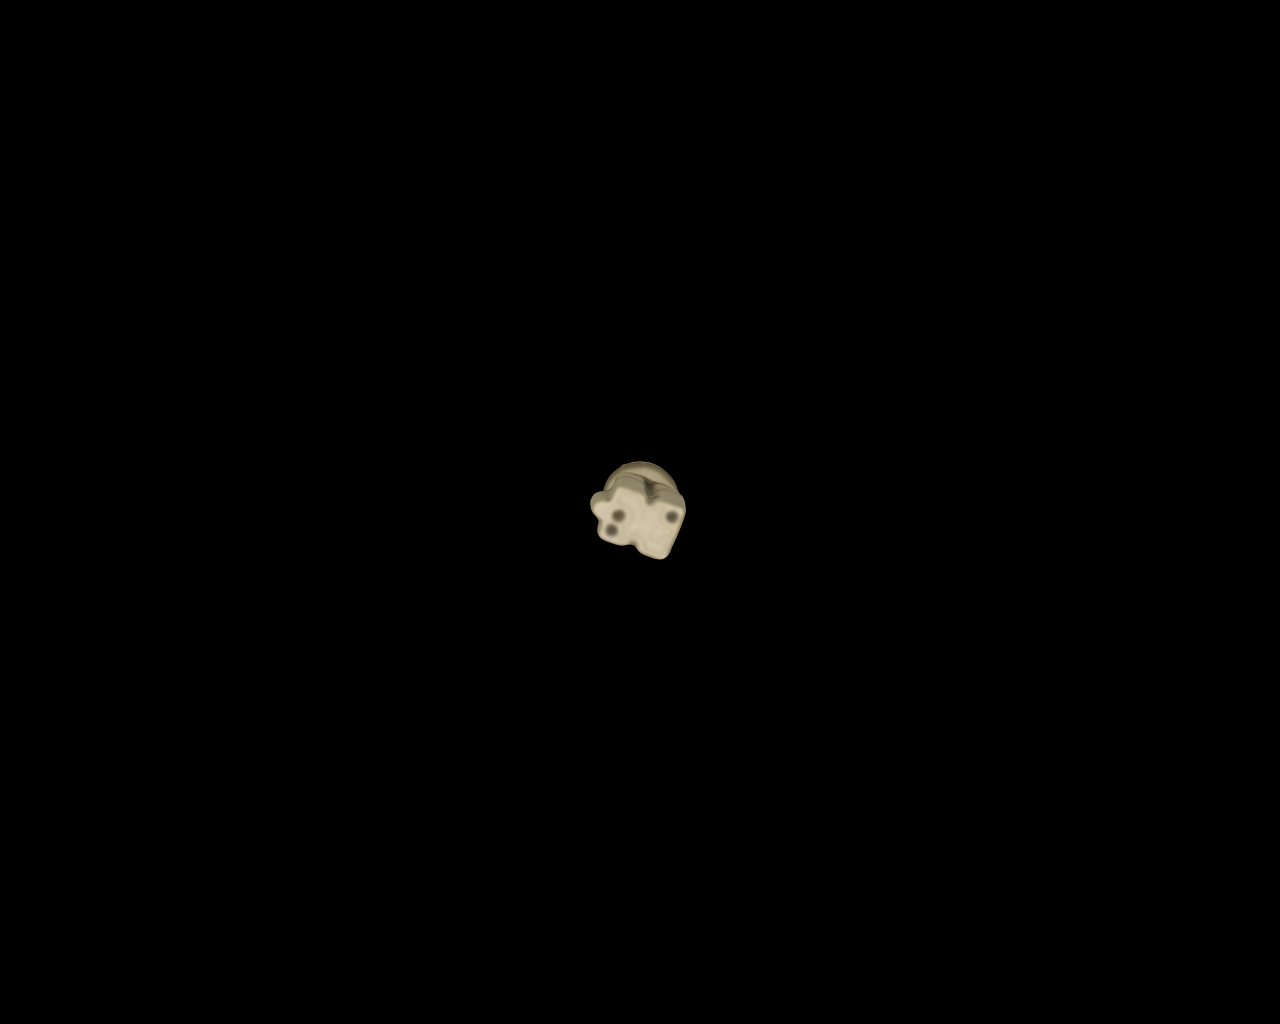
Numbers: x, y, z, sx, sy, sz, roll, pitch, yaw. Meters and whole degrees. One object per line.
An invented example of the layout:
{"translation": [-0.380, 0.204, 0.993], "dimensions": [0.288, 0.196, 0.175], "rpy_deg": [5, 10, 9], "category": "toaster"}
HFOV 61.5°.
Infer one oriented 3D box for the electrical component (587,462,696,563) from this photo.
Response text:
{"translation": [0.001, -0.003, 0.650], "dimensions": [0.066, 0.048, 0.055], "rpy_deg": [21, 18, -7], "category": "electrical component"}
